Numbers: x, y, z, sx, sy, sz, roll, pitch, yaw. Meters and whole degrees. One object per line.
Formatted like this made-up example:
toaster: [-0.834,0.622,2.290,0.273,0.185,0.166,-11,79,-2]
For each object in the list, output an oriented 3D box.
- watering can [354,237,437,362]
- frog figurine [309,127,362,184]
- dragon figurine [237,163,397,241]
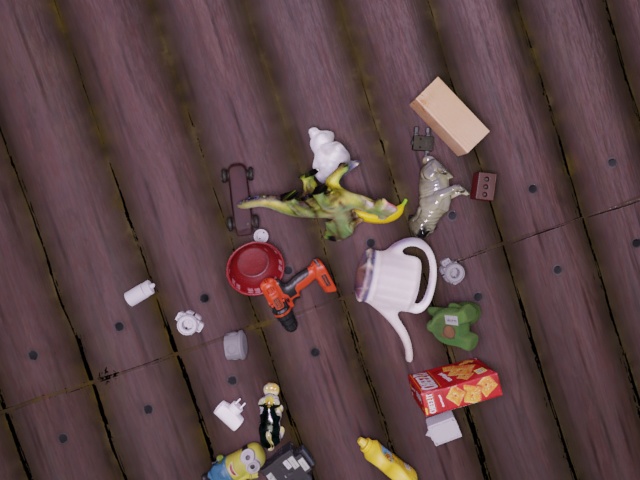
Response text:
watering can: [0.203,0.157,1.437,0.224,0.104,0.347,12,91,-2]
frog figurine: [0.015,-0.235,1.403,0.124,0.136,0.159,-42,95,-17]
dragon figurine: [0.004,-0.070,1.382,0.408,0.125,0.238,-11,133,25]
